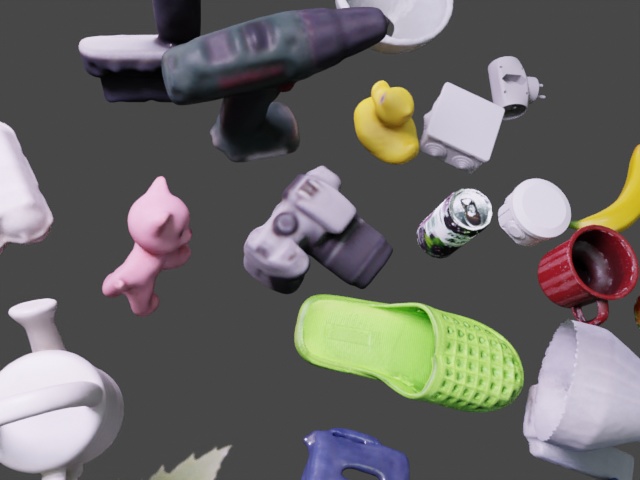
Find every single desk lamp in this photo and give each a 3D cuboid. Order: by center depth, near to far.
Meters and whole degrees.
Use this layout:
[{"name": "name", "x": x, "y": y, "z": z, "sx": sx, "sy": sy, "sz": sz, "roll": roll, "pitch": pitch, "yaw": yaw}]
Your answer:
[{"name": "desk lamp", "x": 0.294, "y": 0.174, "z": 0.585, "sx": 0.203, "sy": 0.213, "sz": 0.118, "roll": 21, "pitch": 68, "yaw": -4}]

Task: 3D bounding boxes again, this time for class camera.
[{"name": "camera", "x": 0.006, "y": 0.002, "z": 0.645, "sx": 0.137, "sy": 0.100, "sz": 0.143, "roll": 37, "pitch": 68, "yaw": 3}]

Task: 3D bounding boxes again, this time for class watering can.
[{"name": "watering can", "x": -0.238, "y": 0.140, "z": 0.494, "sx": 0.101, "sy": 0.194, "sz": 0.173, "roll": -32, "pitch": 80, "yaw": -20}]

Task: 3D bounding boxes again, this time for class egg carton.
[{"name": "egg carton", "x": -0.355, "y": -0.051, "z": 0.603, "sx": 0.107, "sy": 0.069, "sz": 0.150, "roll": -26, "pitch": 78, "yaw": -19}]

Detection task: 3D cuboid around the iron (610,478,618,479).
[{"name": "iron", "x": 0.241, "y": 0.337, "z": 0.556, "sx": 0.259, "sy": 0.141, "sz": 0.118, "roll": -21, "pitch": 76, "yaw": -18}]

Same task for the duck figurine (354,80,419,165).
[{"name": "duck figurine", "x": 0.093, "y": -0.153, "z": 0.726, "sx": 0.078, "sy": 0.086, "sz": 0.104, "roll": -29, "pitch": 79, "yaw": -19}]

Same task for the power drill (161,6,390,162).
[{"name": "power drill", "x": -0.055, "y": -0.171, "z": 0.634, "sx": 0.230, "sy": 0.208, "sz": 0.075, "roll": -14, "pitch": 74, "yaw": -16}]

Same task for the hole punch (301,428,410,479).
[{"name": "hole punch", "x": 0.033, "y": 0.244, "z": 0.571, "sx": 0.109, "sy": 0.091, "sz": 0.101, "roll": 17, "pitch": 68, "yaw": -5}]

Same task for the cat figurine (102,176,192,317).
[{"name": "cat figurine", "x": -0.177, "y": 0.005, "z": 0.596, "sx": 0.067, "sy": 0.117, "sz": 0.128, "roll": 27, "pitch": 68, "yaw": -1}]

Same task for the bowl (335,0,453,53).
[{"name": "bowl", "x": 0.093, "y": -0.319, "z": 0.790, "sx": 0.167, "sy": 0.074, "sz": 0.167, "roll": 4, "pitch": 70, "yaw": -11}]

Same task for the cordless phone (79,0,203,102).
[{"name": "cordless phone", "x": -0.197, "y": -0.240, "z": 0.641, "sx": 0.148, "sy": 0.185, "sz": 0.094, "roll": -8, "pitch": 73, "yaw": -14}]
